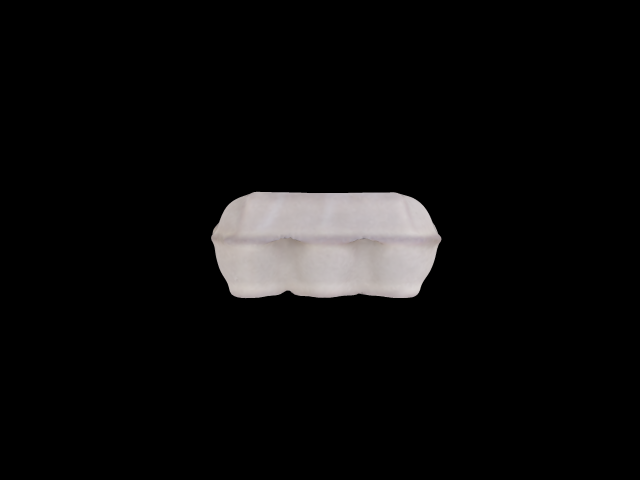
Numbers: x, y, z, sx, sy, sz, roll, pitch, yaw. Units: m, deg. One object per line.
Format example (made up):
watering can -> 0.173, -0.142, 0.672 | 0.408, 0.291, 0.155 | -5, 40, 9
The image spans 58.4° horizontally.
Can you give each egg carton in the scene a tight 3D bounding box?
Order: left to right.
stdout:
egg carton -> 0.004, 0.001, 0.400 | 0.150, 0.069, 0.107 | 0, 4, -2
